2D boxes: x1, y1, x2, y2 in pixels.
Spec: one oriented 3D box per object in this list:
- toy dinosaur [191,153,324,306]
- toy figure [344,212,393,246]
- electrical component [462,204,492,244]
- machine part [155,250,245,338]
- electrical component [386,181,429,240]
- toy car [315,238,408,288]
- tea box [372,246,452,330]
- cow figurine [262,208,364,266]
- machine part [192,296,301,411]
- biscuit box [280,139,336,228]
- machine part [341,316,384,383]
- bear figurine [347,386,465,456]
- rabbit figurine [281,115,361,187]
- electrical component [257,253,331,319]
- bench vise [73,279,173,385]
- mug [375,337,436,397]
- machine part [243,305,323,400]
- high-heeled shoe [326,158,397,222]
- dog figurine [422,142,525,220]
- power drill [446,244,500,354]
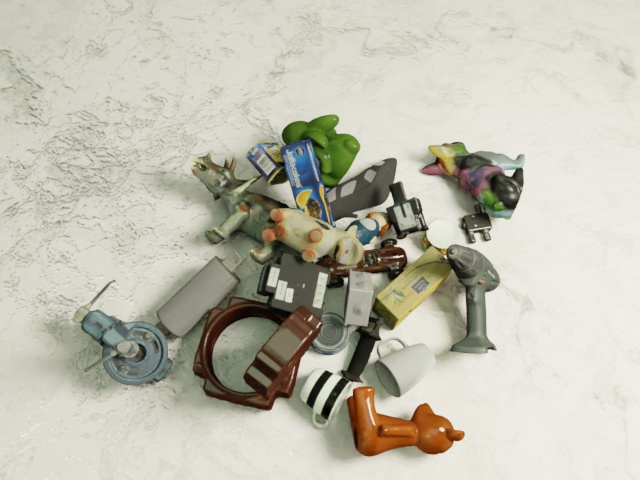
[{"bbox_3d":[-0.114,-0.033,1.178,0.405,0.131,0.192,34,71,6],"label":"toy dinosaur"},{"bbox_3d":[0.114,-0.027,1.177,0.154,0.058,0.064,-28,92,-42],"label":"toy figure"},{"bbox_3d":[0.357,-0.038,1.230,0.063,0.021,0.094,-8,67,-3],"label":"electrical component"},{"bbox_3d":[-0.249,0.117,1.107,0.243,0.079,0.079,-43,73,-4],"label":"machine part"},{"bbox_3d":[0.183,-0.065,1.170,0.075,0.047,0.119,-23,81,19],"label":"electrical component"},{"bbox_3d":[0.092,0.049,1.174,0.202,0.053,0.089,-7,70,-5],"label":"toy car"},{"bbox_3d":[0.193,0.102,1.126,0.169,0.098,0.068,-41,72,-15],"label":"tea box"},{"bbox_3d":[-0.002,-0.003,1.076,0.195,0.127,0.085,24,110,19],"label":"cow figurine"},{"bbox_3d":[-0.139,0.225,1.076,0.201,0.087,0.201,12,65,5],"label":"machine part"},{"bbox_3d":[-0.025,-0.109,1.140,0.059,0.063,0.202,-14,100,17],"label":"biscuit box"},{"bbox_3d":[0.087,0.220,1.092,0.039,0.084,0.139,28,76,-20],"label":"machine part"},{"bbox_3d":[0.159,0.340,1.012,0.196,0.120,0.132,-6,63,-5],"label":"bear figurine"},{"bbox_3d":[-0.005,-0.212,1.216,0.170,0.159,0.121,22,74,-11],"label":"rabbit figurine"},{"bbox_3d":[-0.053,0.091,1.057,0.134,0.058,0.115,18,68,-10],"label":"electrical component"},{"bbox_3d":[-0.377,0.189,1.016,0.129,0.240,0.223,-43,90,-17],"label":"bench vise"},{"bbox_3d":[0.170,0.244,1.080,0.107,0.080,0.110,-23,63,-22],"label":"mug"},{"bbox_3d":[-0.062,0.199,0.953,0.056,0.179,0.179,36,71,11],"label":"machine part"},{"bbox_3d":[0.073,-0.118,1.252,0.145,0.086,0.249,11,45,35],"label":"high-heeled shoe"},{"bbox_3d":[0.343,-0.147,1.228,0.219,0.108,0.191,14,50,10],"label":"dog figurine"},{"bbox_3d":[0.300,0.121,1.073,0.086,0.232,0.207,-9,77,32],"label":"power drill"}]
